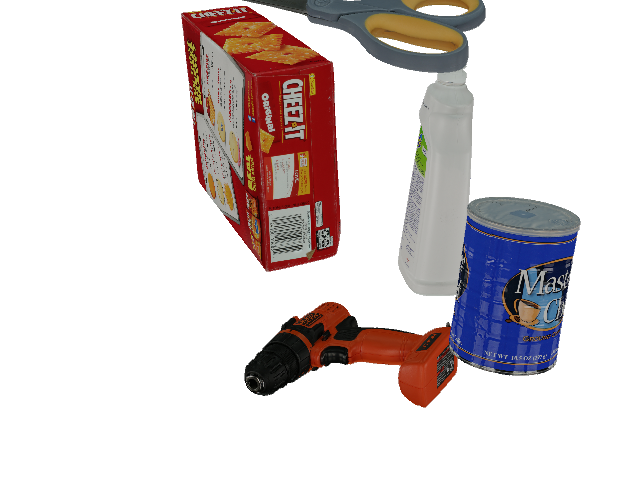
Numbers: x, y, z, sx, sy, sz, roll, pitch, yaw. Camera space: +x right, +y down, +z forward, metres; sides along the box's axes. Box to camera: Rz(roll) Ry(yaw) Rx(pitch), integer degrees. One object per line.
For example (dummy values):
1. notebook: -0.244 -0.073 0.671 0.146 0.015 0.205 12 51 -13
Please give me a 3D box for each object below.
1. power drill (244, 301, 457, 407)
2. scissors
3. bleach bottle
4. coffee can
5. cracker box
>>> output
1. power drill: 0.035 0.122 1.107 0.188 0.057 0.184 9 24 27
2. scissors: 0.020 -0.156 0.695 0.202 0.016 0.096 29 50 32
3. bleach bottle: 0.135 -0.071 1.186 0.068 0.251 0.102 0 25 -11
4. coffee can: 0.179 0.040 0.992 0.103 0.140 0.103 5 18 -2
5. cracker box: -0.052 -0.094 0.897 0.072 0.164 0.214 -11 27 -17
